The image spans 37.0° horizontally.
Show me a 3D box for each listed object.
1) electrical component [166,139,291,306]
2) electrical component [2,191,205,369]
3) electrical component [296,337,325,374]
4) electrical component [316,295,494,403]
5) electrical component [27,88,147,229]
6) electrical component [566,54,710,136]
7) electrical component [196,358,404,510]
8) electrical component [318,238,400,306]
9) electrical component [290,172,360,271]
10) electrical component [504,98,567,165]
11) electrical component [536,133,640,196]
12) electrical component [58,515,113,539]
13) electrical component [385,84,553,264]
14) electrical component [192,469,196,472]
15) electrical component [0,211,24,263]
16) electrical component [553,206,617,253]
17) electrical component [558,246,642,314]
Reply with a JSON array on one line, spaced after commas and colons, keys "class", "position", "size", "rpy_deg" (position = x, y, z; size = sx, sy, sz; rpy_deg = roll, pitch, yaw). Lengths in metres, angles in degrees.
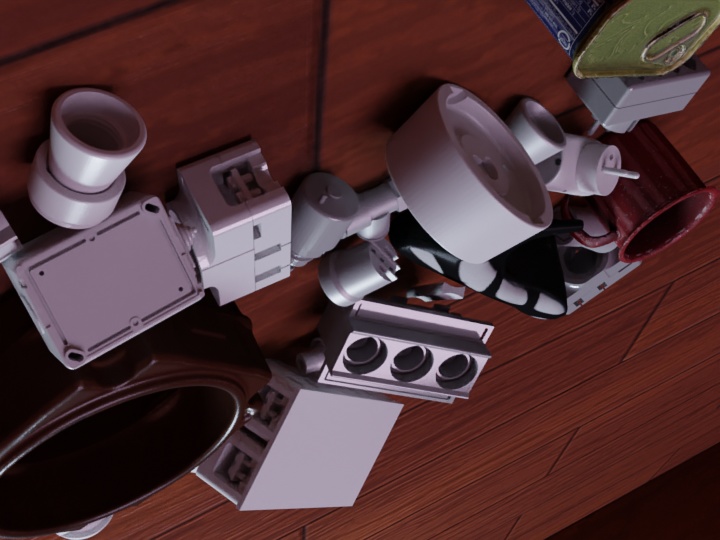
[{"class": "electrical component", "position": [-0.076, -0.024, 0.626], "size": [0.056, 0.050, 0.089], "rpy_deg": [-24, 155, -17]}, {"class": "electrical component", "position": [-0.132, 0.000, 0.571], "size": [0.096, 0.061, 0.061], "rpy_deg": [-30, -162, -20]}, {"class": "electrical component", "position": [-0.022, 0.069, 0.882], "size": [0.062, 0.043, 0.043], "rpy_deg": [-14, 151, -30]}, {"class": "electrical component", "position": [0.032, 0.056, 0.843], "size": [0.121, 0.063, 0.078], "rpy_deg": [12, 118, -26]}, {"class": "electrical component", "position": [-0.132, -0.052, 0.514], "size": [0.045, 0.045, 0.055], "rpy_deg": [-10, 150, -39]}, {"class": "electrical component", "position": [0.184, -0.121, 0.748], "size": [0.083, 0.047, 0.075], "rpy_deg": [-15, 151, -33]}, {"class": "electrical component", "position": [-0.049, 0.141, 0.915], "size": [0.186, 0.060, 0.105], "rpy_deg": [21, 97, -61]}, {"class": "electrical component", "position": [0.000, 0.000, 0.762], "size": [0.046, 0.040, 0.040], "rpy_deg": [-24, 163, 35]}, {"class": "electrical component", "position": [-0.032, -0.027, 0.686], "size": [0.040, 0.040, 0.078], "rpy_deg": [-10, 148, -40]}, {"class": "electrical component", "position": [0.104, -0.082, 0.742], "size": [0.065, 0.044, 0.044], "rpy_deg": [-41, 155, 31]}, {"class": "electrical component", "position": [0.164, -0.075, 0.785], "size": [0.077, 0.079, 0.043], "rpy_deg": [2, 101, -51]}, {"class": "electrical component", "position": [-0.220, 0.174, 0.836], "size": [0.078, 0.058, 0.057], "rpy_deg": [-20, 151, -24]}, {"class": "electrical component", "position": [0.062, -0.054, 0.668], "size": [0.060, 0.108, 0.108], "rpy_deg": [-37, 156, 28]}, {"class": "electrical component", "position": [-0.149, 0.146, 0.878], "size": [0.045, 0.045, 0.055], "rpy_deg": [-44, 153, 26]}, {"class": "electrical component", "position": [-0.194, -0.013, 0.525], "size": [0.046, 0.040, 0.040], "rpy_deg": [-32, 157, -14]}, {"class": "electrical component", "position": [0.193, -0.037, 0.932], "size": [0.065, 0.044, 0.044], "rpy_deg": [0, 141, -42]}, {"class": "electrical component", "position": [0.208, -0.007, 0.995], "size": [0.089, 0.050, 0.056], "rpy_deg": [-37, 156, 11]}]
